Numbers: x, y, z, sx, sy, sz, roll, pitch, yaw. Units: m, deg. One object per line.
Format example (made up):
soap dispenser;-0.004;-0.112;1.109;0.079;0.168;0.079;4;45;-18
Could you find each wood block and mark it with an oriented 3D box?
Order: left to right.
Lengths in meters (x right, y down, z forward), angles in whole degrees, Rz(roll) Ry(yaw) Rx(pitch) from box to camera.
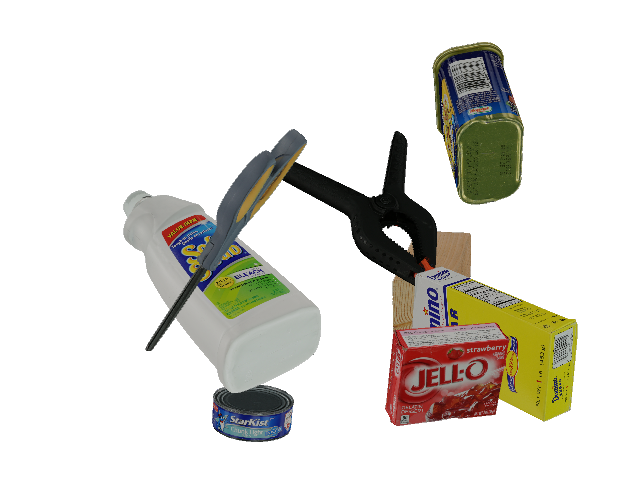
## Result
wood block;0.173;0.063;1.627;0.091;0.090;0.206;4;22;14

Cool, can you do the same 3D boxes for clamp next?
clamp;0.055;-0.033;1.164;0.164;0.210;0.036;-11;-37;-20

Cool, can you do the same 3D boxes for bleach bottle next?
bleach bottle;-0.110;0.028;0.954;0.102;0.068;0.251;-22;43;-31

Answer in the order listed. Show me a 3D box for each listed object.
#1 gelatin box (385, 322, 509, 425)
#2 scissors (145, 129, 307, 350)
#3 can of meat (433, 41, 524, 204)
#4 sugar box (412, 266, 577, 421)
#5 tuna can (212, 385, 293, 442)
gelatin box;0.098;0.105;0.836;0.089;0.073;0.030;-3;29;-15
scissors;-0.076;0.006;0.744;0.016;0.202;0.096;38;8;6
can of meat;0.127;-0.091;0.853;0.057;0.084;0.102;-10;-39;2
sugar box;0.162;0.095;1.025;0.048;0.093;0.176;-15;24;-39
tuna can;-0.072;0.182;1.131;0.086;0.034;0.086;5;12;-1
